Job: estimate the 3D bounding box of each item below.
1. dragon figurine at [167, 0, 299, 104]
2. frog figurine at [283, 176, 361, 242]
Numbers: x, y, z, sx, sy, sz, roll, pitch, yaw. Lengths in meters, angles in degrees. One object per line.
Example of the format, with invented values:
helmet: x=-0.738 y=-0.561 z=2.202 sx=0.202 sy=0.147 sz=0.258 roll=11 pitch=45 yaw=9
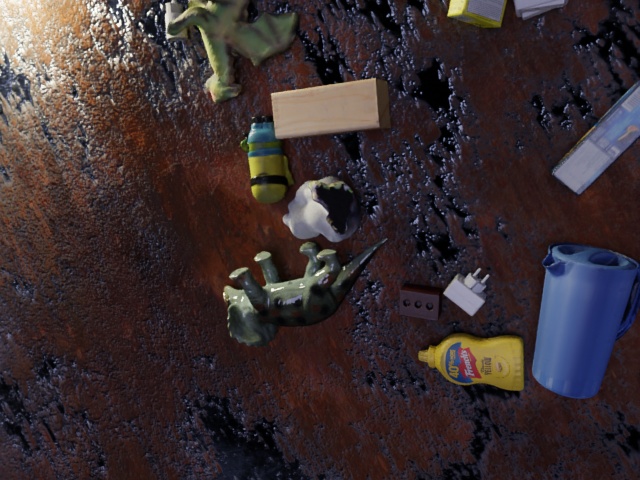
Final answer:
dragon figurine: x=-0.153 y=-0.467 z=1.034 sx=0.242 sy=0.124 sz=0.404 roll=30 pitch=111 yaw=-4
frog figurine: x=0.003 y=-0.052 z=1.033 sx=0.137 sy=0.125 sz=0.157 roll=44 pitch=151 yaw=-6
